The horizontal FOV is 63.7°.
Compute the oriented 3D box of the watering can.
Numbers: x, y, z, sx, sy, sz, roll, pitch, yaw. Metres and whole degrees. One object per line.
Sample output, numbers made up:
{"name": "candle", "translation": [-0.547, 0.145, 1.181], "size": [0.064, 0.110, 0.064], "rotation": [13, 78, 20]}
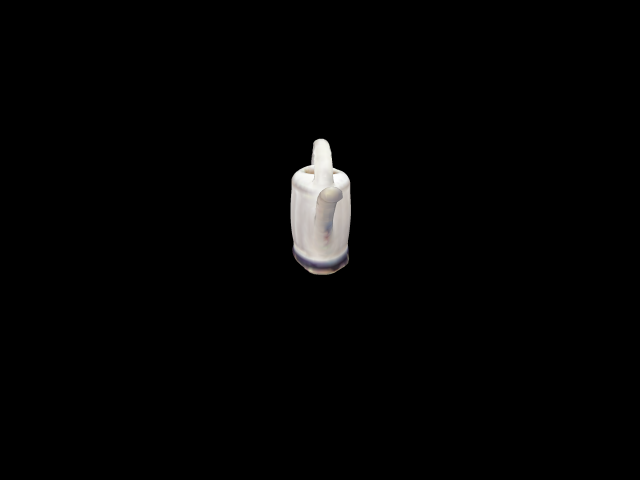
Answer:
{"name": "watering can", "translation": [0.003, -0.043, 0.850], "size": [0.104, 0.221, 0.353], "rotation": [-1, 21, -2]}
